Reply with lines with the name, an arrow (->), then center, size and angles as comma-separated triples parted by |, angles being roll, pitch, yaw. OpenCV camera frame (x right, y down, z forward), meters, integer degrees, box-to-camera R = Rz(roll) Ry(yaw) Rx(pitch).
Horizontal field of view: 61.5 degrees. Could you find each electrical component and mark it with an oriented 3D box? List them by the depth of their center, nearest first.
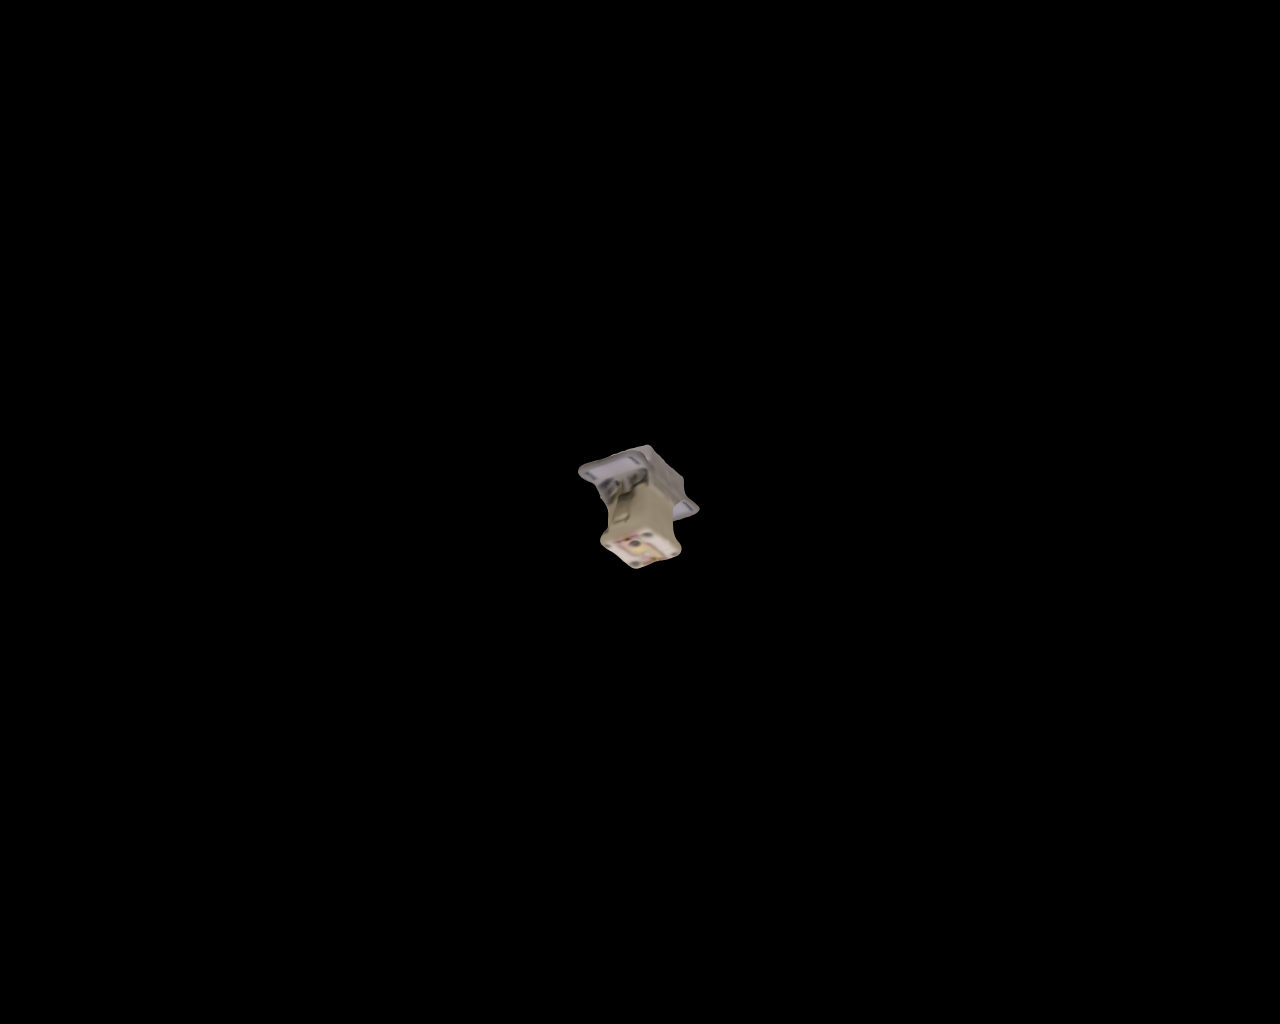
electrical component -> 0.001, -0.003, 0.650 | 0.042, 0.064, 0.081 | -18, -36, 27
